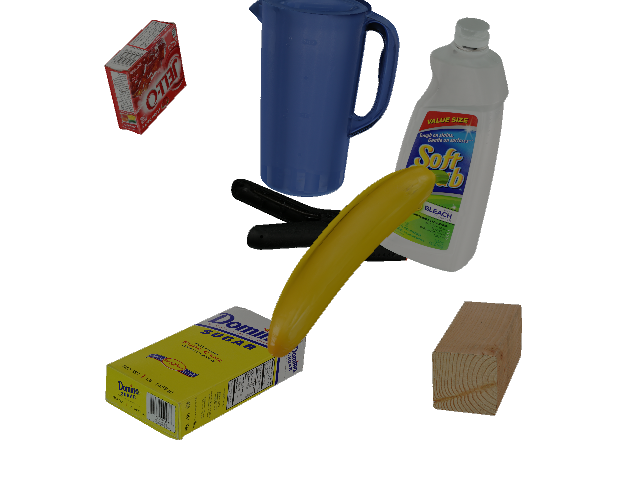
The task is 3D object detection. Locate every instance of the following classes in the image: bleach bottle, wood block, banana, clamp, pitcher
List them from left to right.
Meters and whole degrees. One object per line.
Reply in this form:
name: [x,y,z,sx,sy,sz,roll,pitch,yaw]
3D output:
pitcher: [-0.004,-0.180,1.317,0.144,0.243,0.149,-10,29,-28]
clamp: [0.003,-0.009,1.168,0.210,0.036,0.164,15,20,-9]
banana: [0.025,0.008,0.802,0.037,0.198,0.069,42,-5,38]
bleach bottle: [0.119,-0.093,1.018,0.103,0.251,0.068,23,40,22]
wood block: [0.231,0.166,1.547,0.091,0.090,0.205,3,18,19]

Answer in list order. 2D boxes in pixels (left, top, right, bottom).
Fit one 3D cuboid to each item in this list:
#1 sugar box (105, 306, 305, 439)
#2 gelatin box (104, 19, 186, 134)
sugar box: [-0.103,0.117,0.991,0.093,0.048,0.175,22,30,31]
gelatin box: [-0.165,-0.157,1.020,0.030,0.073,0.089,16,46,20]
